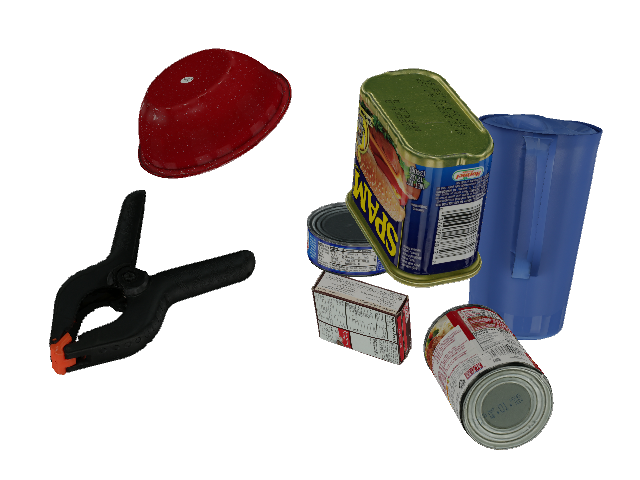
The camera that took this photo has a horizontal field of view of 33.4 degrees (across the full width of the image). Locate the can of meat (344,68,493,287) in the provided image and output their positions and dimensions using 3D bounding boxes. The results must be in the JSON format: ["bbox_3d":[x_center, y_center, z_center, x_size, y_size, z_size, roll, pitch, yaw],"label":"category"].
[{"bbox_3d":[0.055,-0.038,0.606,0.057,0.084,0.102,-9,39,-16],"label":"can of meat"}]

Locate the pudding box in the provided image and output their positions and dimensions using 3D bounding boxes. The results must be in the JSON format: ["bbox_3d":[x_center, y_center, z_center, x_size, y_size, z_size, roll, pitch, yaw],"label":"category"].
[{"bbox_3d":[0.049,0.090,1.248,0.114,0.090,0.039,15,47,22],"label":"pudding box"}]

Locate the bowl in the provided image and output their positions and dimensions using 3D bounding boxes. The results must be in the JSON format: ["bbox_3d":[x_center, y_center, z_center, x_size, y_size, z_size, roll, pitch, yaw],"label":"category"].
[{"bbox_3d":[-0.111,-0.131,0.999,0.162,0.055,0.162,-18,37,14],"label":"bowl"}]

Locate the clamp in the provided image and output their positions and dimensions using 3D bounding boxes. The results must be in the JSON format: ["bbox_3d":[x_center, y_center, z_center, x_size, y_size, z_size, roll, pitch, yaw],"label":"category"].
[{"bbox_3d":[-0.145,0.028,0.796,0.120,0.039,0.171,32,49,27],"label":"clamp"}]

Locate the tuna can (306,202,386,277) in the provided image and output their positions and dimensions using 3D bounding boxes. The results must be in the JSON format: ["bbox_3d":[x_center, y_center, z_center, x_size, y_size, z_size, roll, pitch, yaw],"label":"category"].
[{"bbox_3d":[0.031,-0.001,0.932,0.086,0.034,0.086,1,26,-1],"label":"tuna can"}]

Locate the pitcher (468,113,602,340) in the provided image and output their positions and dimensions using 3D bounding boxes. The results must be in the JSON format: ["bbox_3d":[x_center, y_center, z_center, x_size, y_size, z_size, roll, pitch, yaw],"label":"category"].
[{"bbox_3d":[0.228,-0.015,1.181,0.149,0.243,0.145,-6,18,-34],"label":"pitcher"}]

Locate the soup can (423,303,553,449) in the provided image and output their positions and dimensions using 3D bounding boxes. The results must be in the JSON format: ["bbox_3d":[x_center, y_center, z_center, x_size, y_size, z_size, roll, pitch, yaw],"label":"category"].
[{"bbox_3d":[0.120,0.096,0.769,0.068,0.068,0.102,0,20,-9],"label":"soup can"}]
